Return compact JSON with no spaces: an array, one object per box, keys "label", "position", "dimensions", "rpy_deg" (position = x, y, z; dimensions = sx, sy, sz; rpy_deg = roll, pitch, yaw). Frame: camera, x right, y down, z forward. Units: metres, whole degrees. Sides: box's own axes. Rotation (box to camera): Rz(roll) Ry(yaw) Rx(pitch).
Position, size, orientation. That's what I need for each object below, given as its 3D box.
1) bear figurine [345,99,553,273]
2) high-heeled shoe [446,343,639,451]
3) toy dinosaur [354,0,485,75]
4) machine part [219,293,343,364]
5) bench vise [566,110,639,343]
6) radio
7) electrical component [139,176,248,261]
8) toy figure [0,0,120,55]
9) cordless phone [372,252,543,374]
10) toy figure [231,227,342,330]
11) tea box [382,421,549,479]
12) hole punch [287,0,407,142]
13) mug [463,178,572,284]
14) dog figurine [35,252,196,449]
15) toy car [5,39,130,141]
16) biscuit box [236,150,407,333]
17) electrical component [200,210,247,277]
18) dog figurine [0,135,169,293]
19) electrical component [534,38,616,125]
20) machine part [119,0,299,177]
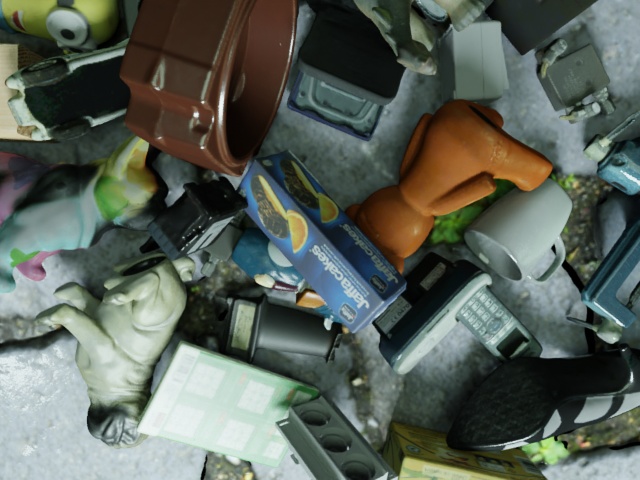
[{"label":"bear figurine","position":[0.128,-0.050,0.587],"dimensions":[0.195,0.132,0.120],"rpy_deg":[-56,49,28]},{"label":"high-heeled shoe","position":[0.272,0.190,0.618],"dimensions":[0.249,0.086,0.145],"rpy_deg":[-30,135,13]},{"label":"toy dinosaur","position":[0.047,-0.331,0.507],"dimensions":[0.198,0.105,0.471],"rpy_deg":[22,50,-37]},{"label":"machine part","position":[-0.044,0.107,0.622],"dimensions":[0.139,0.039,0.084],"rpy_deg":[7,86,0]},{"label":"bench vise","position":[0.357,-0.004,0.582],"dimensions":[0.223,0.129,0.240],"rpy_deg":[37,87,-2]},{"label":"radio","position":[0.260,-0.276,0.506],"dimensions":[0.131,0.229,0.073],"rpy_deg":[-44,95,-3]},{"label":"electrical component","position":[-0.140,-0.012,0.566],"dimensions":[0.119,0.075,0.048],"rpy_deg":[-43,84,24]},{"label":"toy figure","position":[-0.306,-0.258,0.568],"dimensions":[0.180,0.082,0.089],"rpy_deg":[19,95,0]},{"label":"cordless phone","position":[0.161,0.116,0.613],"dimensions":[0.184,0.089,0.146],"rpy_deg":[42,92,-23]},{"label":"toy figure","position":[-0.025,0.043,0.603],"dimensions":[0.154,0.058,0.064],"rpy_deg":[31,73,-1]},{"label":"tea box","position":[0.160,0.270,0.607],"dimensions":[0.170,0.098,0.068],"rpy_deg":[12,93,-1]},{"label":"hole punch","position":[0.032,-0.183,0.587],"dimensions":[0.142,0.092,0.116],"rpy_deg":[22,63,0]},{"label":"mug","position":[0.235,-0.010,0.599],"dimensions":[0.109,0.081,0.107],"rpy_deg":[43,84,-5]},{"label":"dog figurine","position":[-0.194,0.124,0.599],"dimensions":[0.172,0.121,0.190],"rpy_deg":[-19,108,4]},{"label":"toy car","position":[-0.213,-0.163,0.555],"dimensions":[0.202,0.056,0.073],"rpy_deg":[-25,126,-21]},{"label":"biscuit box","position":[-0.001,-0.002,0.566],"dimensions":[0.203,0.059,0.062],"rpy_deg":[48,128,12]},{"label":"electrical component","position":[-0.124,-0.008,0.618],"dimensions":[0.063,0.021,0.094],"rpy_deg":[31,93,-2]},{"label":"dog figurine","position":[-0.273,-0.058,0.573],"dimensions":[0.219,0.108,0.191],"rpy_deg":[-40,91,-3]},{"label":"electrical component","position":[0.285,-0.177,0.603],"dimensions":[0.078,0.045,0.102],"rpy_deg":[-23,95,2]},{"label":"machine part","position":[-0.091,-0.170,0.511],"dimensions":[0.087,0.201,0.201],"rpy_deg":[19,88,8]}]
